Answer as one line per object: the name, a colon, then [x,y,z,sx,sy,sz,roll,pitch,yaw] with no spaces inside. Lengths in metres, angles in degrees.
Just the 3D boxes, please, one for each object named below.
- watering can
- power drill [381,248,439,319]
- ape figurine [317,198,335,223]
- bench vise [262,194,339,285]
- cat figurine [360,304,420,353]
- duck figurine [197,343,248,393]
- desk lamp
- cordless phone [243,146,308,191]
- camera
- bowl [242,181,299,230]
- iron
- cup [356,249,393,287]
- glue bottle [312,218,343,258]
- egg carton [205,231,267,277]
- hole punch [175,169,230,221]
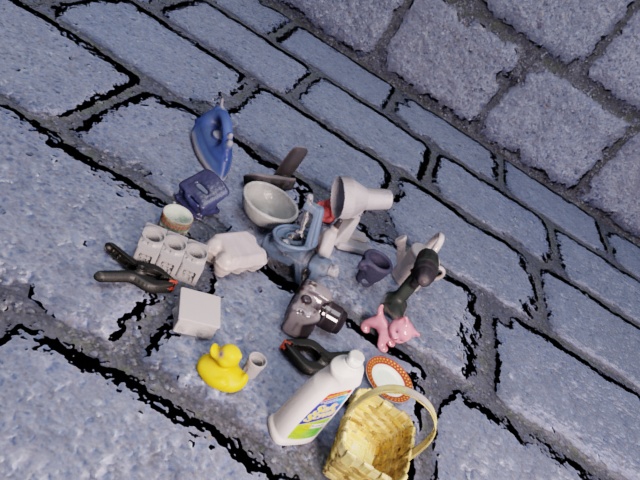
watering can: [0.297,0.052,1.693,0.173,0.194,0.101,20,35,-21]
power drill: [0.252,0.120,1.550,0.075,0.208,0.230,34,32,1]
ape figurine: [0.029,-0.099,1.747,0.077,0.092,0.076,47,35,20]
bench vise: [-0.024,-0.001,1.454,0.207,0.219,0.121,30,33,-7]
cat figurine: [0.183,0.219,1.446,0.127,0.117,0.067,46,34,18]
duck figurine: [-0.181,0.243,1.122,0.104,0.086,0.077,33,32,-1]
desk lamp: [0.104,-0.077,1.672,0.204,0.213,0.117,14,37,-29]
cordless phone: [-0.126,-0.209,1.668,0.148,0.185,0.094,-2,47,-43]
camera: [-0.004,0.170,1.360,0.137,0.100,0.143,30,33,-6]
bowl: [-0.149,-0.083,1.586,0.168,0.074,0.167,23,34,-16]
iron: [-0.290,-0.298,1.679,0.119,0.141,0.257,9,40,-33]
cup: [0.134,0.087,1.595,0.118,0.095,0.091,-4,48,-44]
glue bottle: [0.014,0.005,1.523,0.037,0.173,0.078,11,39,-31]
egg carton: [-0.205,0.033,1.390,0.151,0.069,0.107,-9,52,-47]
hole punch: [-0.304,-0.120,1.482,0.108,0.091,0.101,45,34,16]
